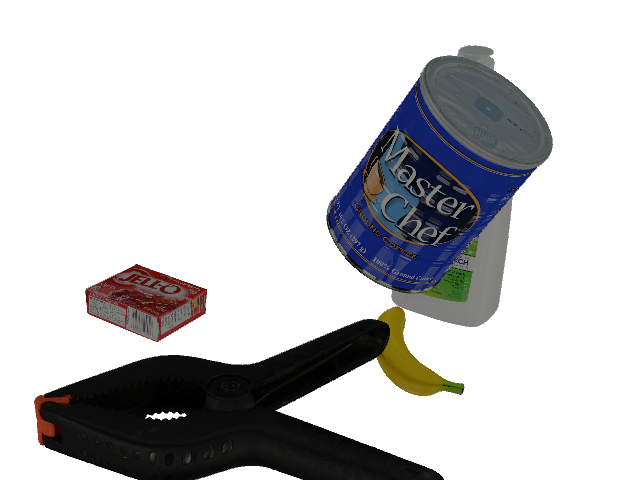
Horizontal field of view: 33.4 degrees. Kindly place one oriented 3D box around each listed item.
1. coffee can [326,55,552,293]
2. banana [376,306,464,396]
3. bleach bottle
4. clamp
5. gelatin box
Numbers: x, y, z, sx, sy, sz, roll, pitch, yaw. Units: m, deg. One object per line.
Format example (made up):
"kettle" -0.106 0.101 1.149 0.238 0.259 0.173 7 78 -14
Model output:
"coffee can" 0.081 -0.045 0.757 0.102 0.103 0.140 0 -40 -37
"banana" 0.095 0.130 1.234 0.069 0.037 0.198 7 22 -21
"bleach bottle" 0.121 -0.050 0.952 0.103 0.251 0.068 17 32 27
"clamp" -0.044 0.088 0.577 0.210 0.036 0.164 2 24 -1
"gelatin box" -0.163 0.056 1.000 0.089 0.030 0.073 18 27 27
